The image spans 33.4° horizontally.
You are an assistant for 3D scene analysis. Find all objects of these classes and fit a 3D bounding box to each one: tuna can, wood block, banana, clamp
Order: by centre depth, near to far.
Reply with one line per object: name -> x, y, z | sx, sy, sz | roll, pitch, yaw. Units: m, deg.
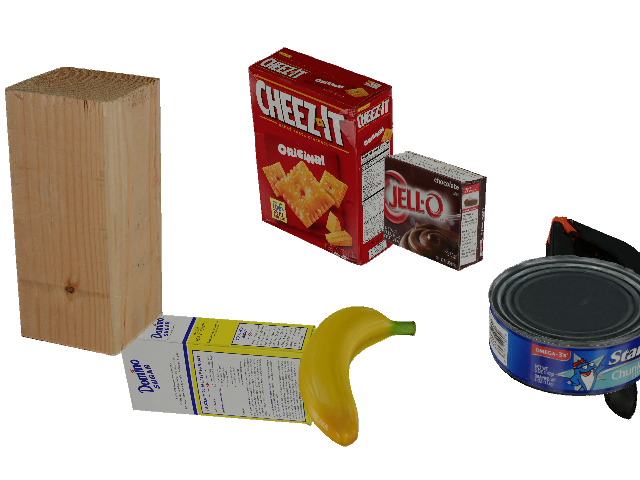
tuna can -> 0.130, 0.043, 0.551 | 0.086, 0.034, 0.086 | -3, 28, 2
clamp -> 0.219, 0.045, 0.736 | 0.120, 0.039, 0.171 | -3, 45, -20
banana -> 0.019, 0.091, 0.807 | 0.070, 0.037, 0.197 | 7, 23, 17
wood block -> -0.185, -0.025, 0.854 | 0.091, 0.206, 0.090 | 10, 23, 16

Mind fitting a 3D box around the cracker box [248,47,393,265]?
cracker box -> 0.001, -0.095, 1.232 | 0.164, 0.214, 0.072 | 26, 45, 34

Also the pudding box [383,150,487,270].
pudding box -> 0.110, -0.031, 1.043 | 0.039, 0.090, 0.114 | -18, 27, -36

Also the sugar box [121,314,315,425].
sugar box -> -0.091, 0.118, 0.986 | 0.176, 0.093, 0.048 | 5, 36, 12
